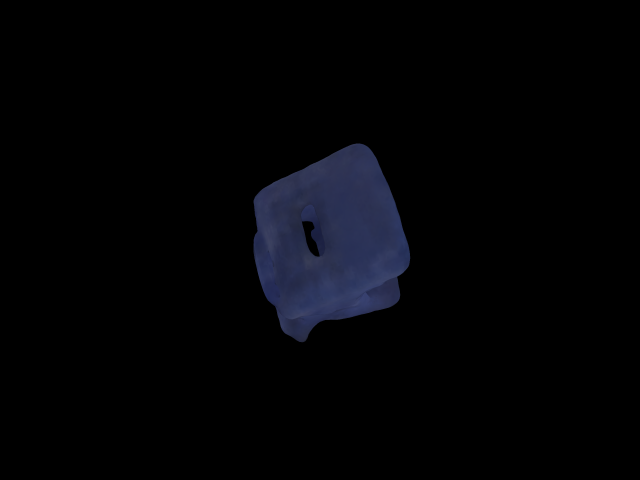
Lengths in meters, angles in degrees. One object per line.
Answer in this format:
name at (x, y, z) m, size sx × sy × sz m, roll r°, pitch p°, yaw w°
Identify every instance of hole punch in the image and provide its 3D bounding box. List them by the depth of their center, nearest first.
hole punch at (0.004, 0.001, 0.400) m, size 0.101 × 0.091 × 0.108 m, roll -14°, pitch 64°, yaw -7°
